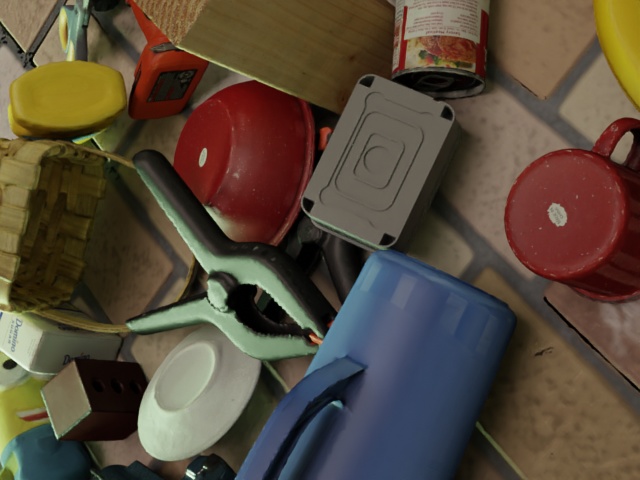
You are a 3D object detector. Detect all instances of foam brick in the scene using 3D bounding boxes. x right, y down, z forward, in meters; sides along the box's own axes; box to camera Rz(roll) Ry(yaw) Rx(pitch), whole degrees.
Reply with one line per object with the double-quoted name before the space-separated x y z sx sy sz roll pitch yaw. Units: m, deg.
"foam brick" -0.190 0.139 0.923 0.051 0.078 0.053 -40 61 24

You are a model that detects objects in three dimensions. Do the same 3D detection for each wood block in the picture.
"wood block" -0.030 -0.168 0.773 0.091 0.205 0.090 47 110 34

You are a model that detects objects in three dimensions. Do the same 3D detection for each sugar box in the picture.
"sugar box" -0.275 0.073 0.991 0.176 0.093 0.048 29 100 38

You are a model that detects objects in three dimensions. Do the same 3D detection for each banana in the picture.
"banana" 0.223 -0.111 0.676 0.070 0.037 0.198 -39 60 9

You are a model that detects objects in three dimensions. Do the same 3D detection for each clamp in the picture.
"clamp" -0.005 0.001 0.830 0.120 0.039 0.171 -6 76 32
"clamp" -0.073 0.042 0.820 0.210 0.036 0.165 30 125 24

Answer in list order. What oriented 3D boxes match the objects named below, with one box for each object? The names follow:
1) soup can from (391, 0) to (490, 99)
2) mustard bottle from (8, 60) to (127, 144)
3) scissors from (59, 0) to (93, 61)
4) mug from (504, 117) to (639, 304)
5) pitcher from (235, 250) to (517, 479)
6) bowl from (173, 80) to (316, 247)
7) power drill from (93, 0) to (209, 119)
"soup can" 0.088 -0.160 0.767 0.069 0.068 0.102 -2 80 38
"mustard bottle" -0.235 -0.118 0.978 0.192 0.096 0.058 171 88 -73
"scissors" -0.226 -0.224 0.999 0.202 0.016 0.096 111 145 -46
"mug" 0.173 -0.021 0.665 0.093 0.081 0.117 32 102 37
"pitcher" 0.028 0.131 0.700 0.145 0.149 0.243 25 89 -5
"bowl" -0.072 -0.062 0.858 0.162 0.055 0.162 -19 65 50
"power drill" -0.166 -0.207 0.958 0.185 0.057 0.188 -46 60 59
